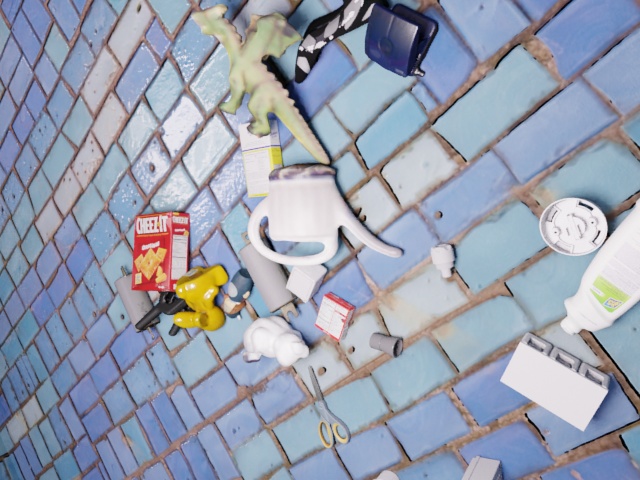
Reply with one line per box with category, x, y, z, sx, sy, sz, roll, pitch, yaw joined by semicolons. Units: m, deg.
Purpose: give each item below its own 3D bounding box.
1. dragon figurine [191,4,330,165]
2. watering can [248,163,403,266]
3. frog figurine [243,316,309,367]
dragon figurine;-0.108;-0.354;1.087;0.412;0.237;0.124;35;49;10
watering can;0.003;-0.056;1.115;0.347;0.224;0.104;-1;1;17
frog figurine;-0.099;0.234;1.207;0.137;0.125;0.157;15;-23;-30
